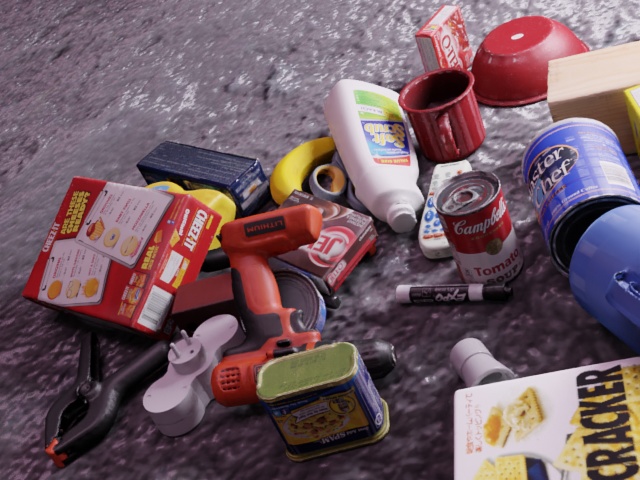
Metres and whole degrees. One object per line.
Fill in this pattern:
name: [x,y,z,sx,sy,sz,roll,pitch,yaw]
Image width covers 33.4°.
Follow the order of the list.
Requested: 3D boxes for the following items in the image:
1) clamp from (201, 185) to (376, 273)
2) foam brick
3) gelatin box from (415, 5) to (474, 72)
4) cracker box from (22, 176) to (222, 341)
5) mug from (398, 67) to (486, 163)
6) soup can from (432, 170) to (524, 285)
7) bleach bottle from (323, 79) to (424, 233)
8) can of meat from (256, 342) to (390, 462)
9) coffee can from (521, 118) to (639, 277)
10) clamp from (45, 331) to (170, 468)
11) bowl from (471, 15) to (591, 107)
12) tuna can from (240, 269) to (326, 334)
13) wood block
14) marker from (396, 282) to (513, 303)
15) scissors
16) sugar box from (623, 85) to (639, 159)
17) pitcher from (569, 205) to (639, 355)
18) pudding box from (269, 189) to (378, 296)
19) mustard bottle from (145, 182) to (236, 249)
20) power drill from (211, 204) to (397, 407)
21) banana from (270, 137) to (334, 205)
clamp: [-0.023,-0.013,1.241,0.210,0.036,0.164,2,38,31]
foam brick: [-0.115,0.075,1.165,0.078,0.053,0.051,-15,35,15]
gelatin box: [0.164,-0.250,1.394,0.030,0.089,0.073,13,49,39]
cracker box: [-0.234,0.020,1.255,0.214,0.072,0.164,10,73,41]
mug: [0.149,-0.140,1.262,0.093,0.081,0.117,-18,35,10]
soup can: [0.158,-0.009,1.062,0.068,0.102,0.068,-17,35,12]
bleach bottle: [0.075,-0.094,1.253,0.102,0.068,0.251,13,34,-23]
can of meat: [0.001,0.146,0.969,0.102,0.084,0.057,-17,35,12]
coffee can: [0.260,-0.040,1.041,0.103,0.103,0.140,-17,35,11]
clamp: [-0.246,0.163,1.143,0.120,0.039,0.171,6,45,40]
bowl: [0.257,-0.236,1.349,0.162,0.055,0.162,-17,35,12]
tuna can: [-0.037,0.075,1.100,0.086,0.033,0.086,-5,70,13]
wood block: [0.357,-0.157,1.147,0.206,0.091,0.090,-10,38,21]
marker: [0.134,0.053,1.068,0.121,0.020,0.020,-3,40,29]
scissors: [0.040,-0.085,1.290,0.096,0.016,0.201,30,30,0]
sugar box: [0.347,-0.074,1.039,0.048,0.093,0.176,-18,34,12]
pitcher: [0.302,0.058,0.851,0.145,0.149,0.243,-33,32,-9]
pudding box: [-0.008,0.001,1.153,0.114,0.039,0.090,21,60,36]
mustard bottle: [-0.195,-0.025,1.341,0.192,0.058,0.096,13,73,43]
power drill: [-0.024,0.063,1.049,0.184,0.057,0.187,-11,69,11]
banana: [-0.018,-0.083,1.300,0.069,0.037,0.197,20,33,5]
